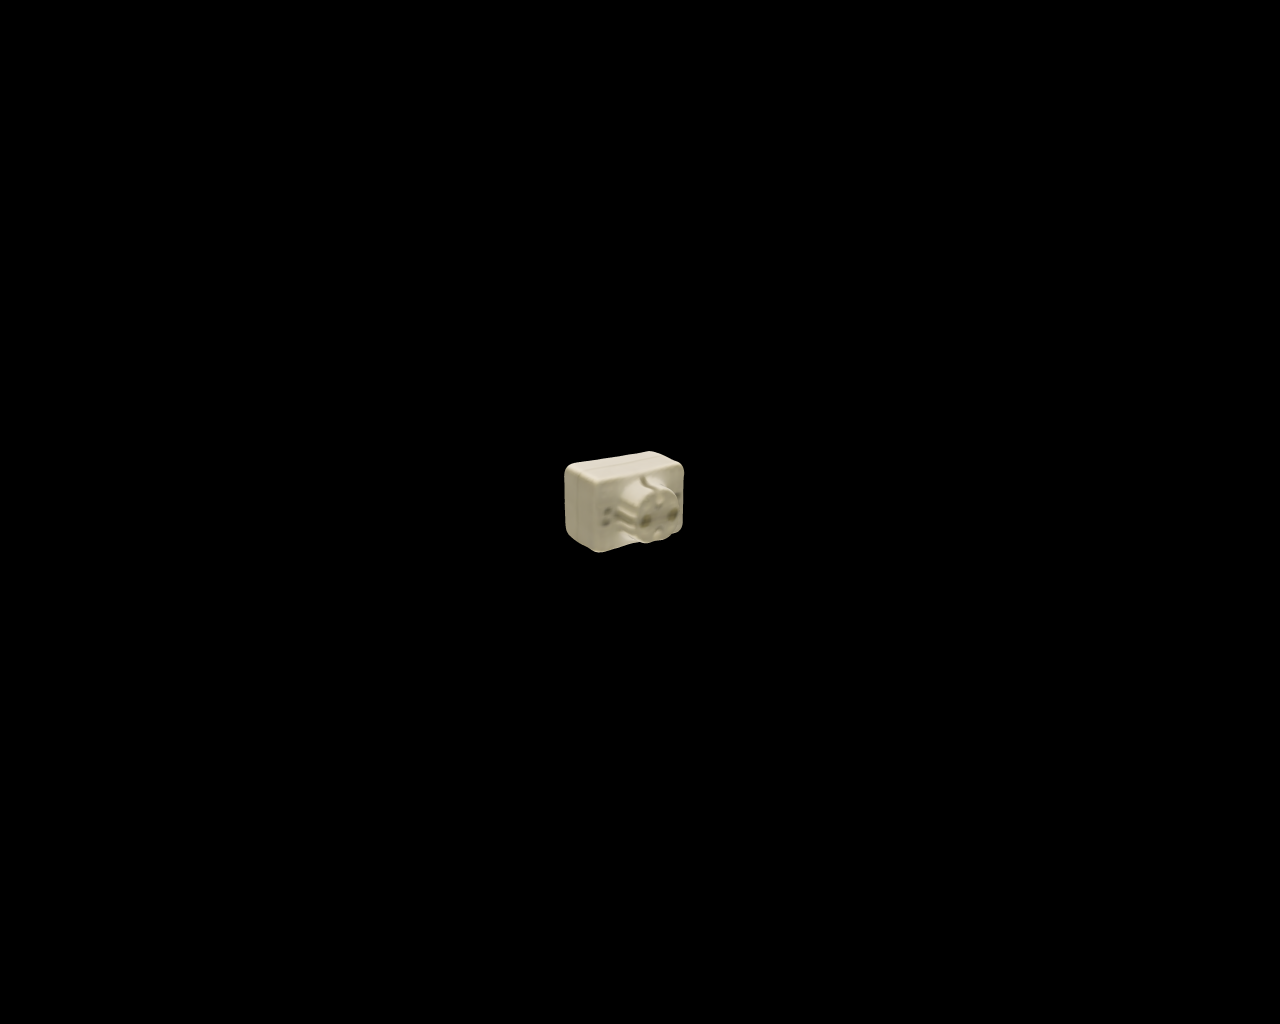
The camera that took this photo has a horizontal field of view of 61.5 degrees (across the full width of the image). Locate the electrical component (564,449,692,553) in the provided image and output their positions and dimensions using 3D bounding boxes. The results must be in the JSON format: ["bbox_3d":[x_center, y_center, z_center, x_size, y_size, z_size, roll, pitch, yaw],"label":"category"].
[{"bbox_3d":[0.001,-0.003,0.650,0.066,0.047,0.077,-12,23,-31],"label":"electrical component"}]
